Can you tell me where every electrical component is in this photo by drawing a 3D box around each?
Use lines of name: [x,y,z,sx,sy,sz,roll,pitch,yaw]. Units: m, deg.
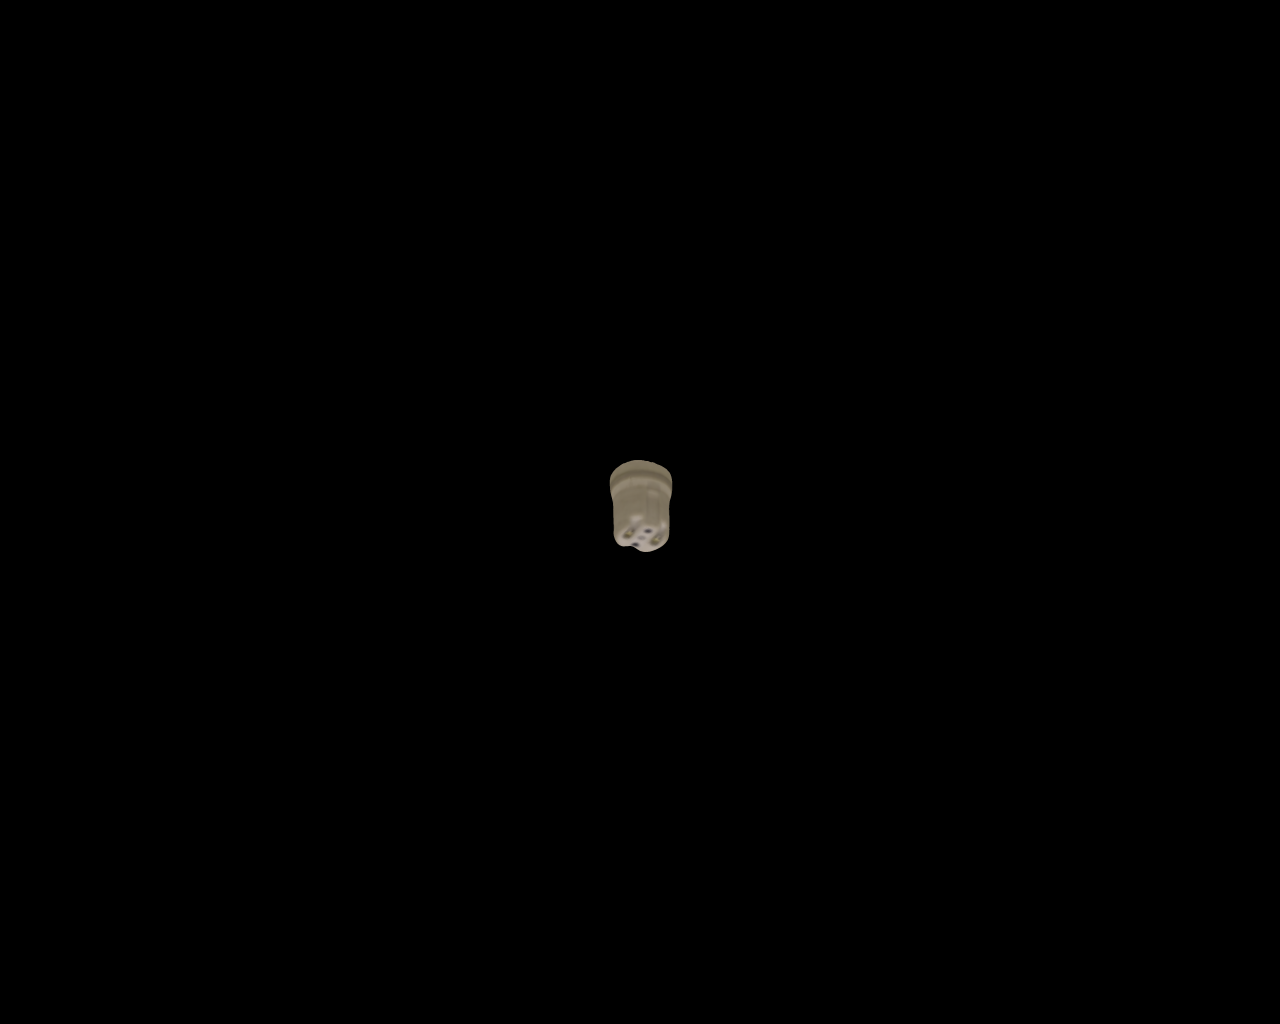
electrical component: [0.001,-0.003,0.650,0.040,0.046,0.040,0,-32,0]
